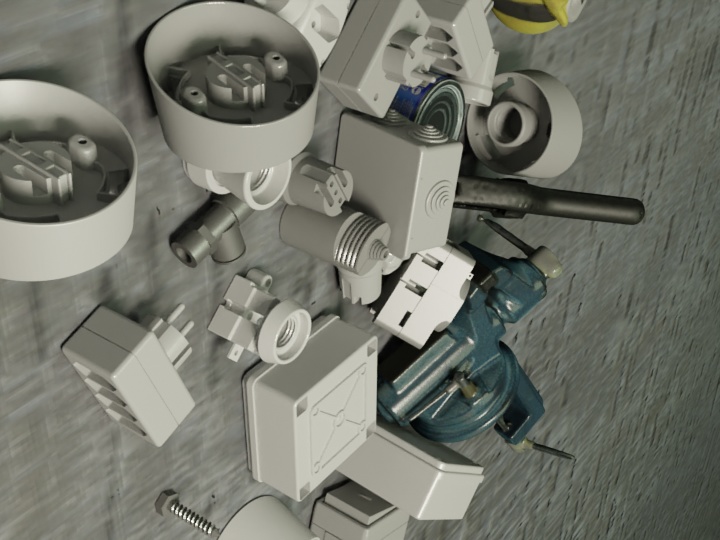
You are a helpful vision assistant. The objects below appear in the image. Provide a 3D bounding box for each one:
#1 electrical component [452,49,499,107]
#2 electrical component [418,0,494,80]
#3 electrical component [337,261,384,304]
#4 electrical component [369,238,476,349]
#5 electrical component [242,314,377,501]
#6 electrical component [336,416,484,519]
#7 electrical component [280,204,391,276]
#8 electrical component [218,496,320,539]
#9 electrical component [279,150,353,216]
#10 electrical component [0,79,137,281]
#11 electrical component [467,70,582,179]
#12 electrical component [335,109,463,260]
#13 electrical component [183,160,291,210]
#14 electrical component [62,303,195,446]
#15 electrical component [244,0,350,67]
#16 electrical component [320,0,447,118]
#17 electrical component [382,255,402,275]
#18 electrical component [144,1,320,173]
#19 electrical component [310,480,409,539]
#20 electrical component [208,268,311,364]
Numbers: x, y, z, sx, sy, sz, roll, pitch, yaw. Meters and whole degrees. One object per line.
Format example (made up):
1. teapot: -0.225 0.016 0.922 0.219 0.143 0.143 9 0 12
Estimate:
1. electrical component: 0.096 -0.166 0.914 0.040 0.040 0.046 5 100 -59
2. electrical component: 0.080 -0.204 0.851 0.076 0.047 0.065 -57 149 -17
3. electrical component: 0.000 0.000 0.871 0.040 0.040 0.046 -45 149 -34
4. electrical component: 0.056 0.016 0.921 0.089 0.056 0.050 -58 -170 10
5. electrical component: -0.038 0.109 0.866 0.109 0.056 0.108 -37 139 -42
6. electrical component: 0.044 0.183 0.999 0.109 0.109 0.056 23 92 -61
7. electrical component: -0.014 -0.025 0.787 0.043 0.081 0.043 -37 139 -41
8. electrical component: -0.081 0.247 0.908 0.099 0.064 0.099 -48 159 -25
9. electrical component: -0.033 -0.061 0.765 0.040 0.046 0.040 -37 139 -41
10. electrical component: -0.159 -0.043 0.526 0.099 0.099 0.064 -38 146 -41
11. electrical component: 0.147 -0.130 0.964 0.064 0.099 0.099 -10 118 -49
12. electrical component: 0.027 -0.066 0.809 0.048 0.100 0.099 -14 122 -40
13. electrical component: -0.078 -0.067 0.679 0.045 0.055 0.045 -37 139 -41
14. electrical component: -0.133 0.054 0.681 0.075 0.047 0.083 -51 147 -26
15. electrical component: -0.047 -0.167 0.673 0.079 0.043 0.077 28 86 -61
16. electrical component: 0.026 -0.153 0.769 0.083 0.076 0.047 -64 150 -6
17. electrical component: 0.029 -0.025 0.906 0.061 0.035 0.035 -47 145 -36
18. electrical component: -0.073 -0.105 0.624 0.099 0.099 0.064 -42 149 -37
19. electrical component: 0.004 0.235 1.016 0.096 0.062 0.061 -17 124 -54
20. electrical component: -0.069 0.038 0.766 0.066 0.055 0.048 -63 150 -7
